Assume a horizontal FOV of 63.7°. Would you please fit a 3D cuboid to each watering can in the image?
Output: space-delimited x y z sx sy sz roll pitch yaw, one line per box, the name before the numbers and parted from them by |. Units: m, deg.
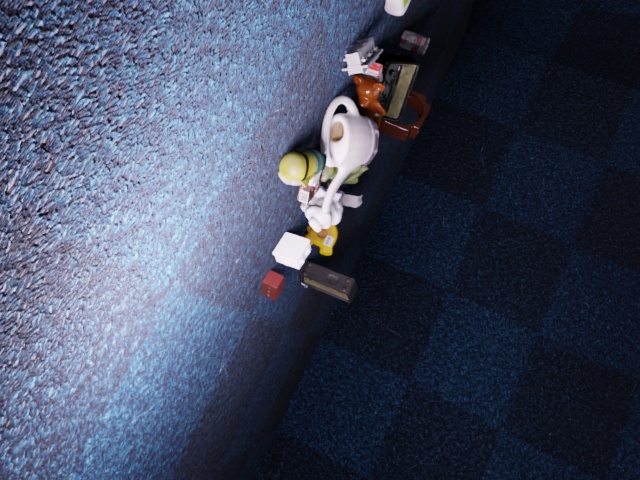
watering can | 0.078 -0.257 1.555 0.225 0.104 0.344 -10 108 -47

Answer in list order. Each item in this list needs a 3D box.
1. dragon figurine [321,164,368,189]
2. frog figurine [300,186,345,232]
dragon figurine | 0.054 -0.204 1.812 0.244 0.123 0.404 -46 163 -9
frog figurine | 0.005 -0.082 1.630 0.121 0.136 0.163 -36 -144 49
